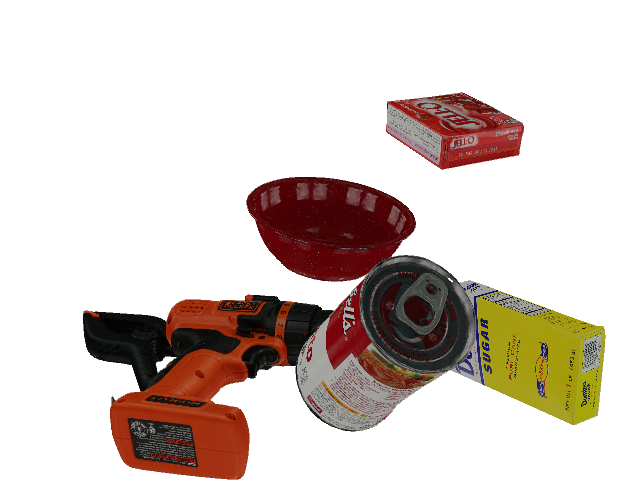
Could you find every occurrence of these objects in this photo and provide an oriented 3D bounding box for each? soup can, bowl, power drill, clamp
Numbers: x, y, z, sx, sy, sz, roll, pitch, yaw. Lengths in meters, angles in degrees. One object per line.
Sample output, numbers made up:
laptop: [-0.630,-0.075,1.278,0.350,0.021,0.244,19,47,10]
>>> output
soup can: [0.034,0.061,0.601,0.068,0.068,0.102,0,-27,-24]
bowl: [0.007,-0.005,1.018,0.162,0.055,0.162,6,24,-3]
power drill: [-0.058,0.103,0.806,0.185,0.057,0.187,1,23,20]
clamp: [-0.180,0.111,1.094,0.210,0.036,0.164,11,18,31]

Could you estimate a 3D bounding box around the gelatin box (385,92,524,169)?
gelatin box: [0.104,-0.089,0.840,0.073,0.030,0.089,-10,28,-24]

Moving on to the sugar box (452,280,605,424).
sugar box: [0.197,0.108,1.065,0.048,0.093,0.177,-12,20,-40]
